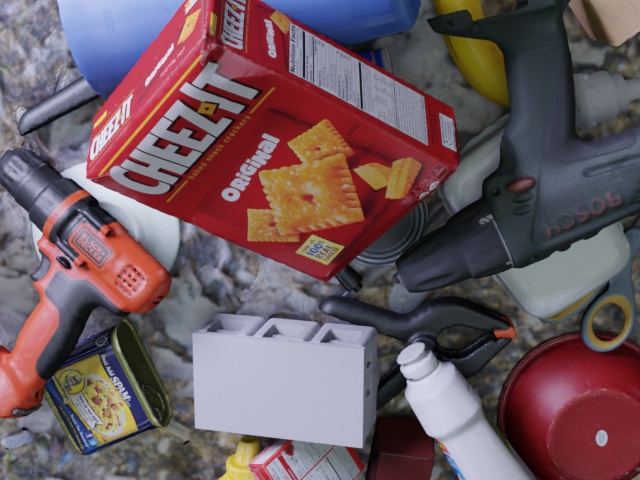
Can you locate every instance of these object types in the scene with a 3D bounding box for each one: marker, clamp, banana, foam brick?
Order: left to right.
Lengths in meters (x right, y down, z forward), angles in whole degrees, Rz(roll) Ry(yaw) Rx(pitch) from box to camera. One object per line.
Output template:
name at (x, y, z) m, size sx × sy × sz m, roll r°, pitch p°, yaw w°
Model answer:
clamp at (-0.151, -0.143, 0.889) m, size 0.164 × 0.036 × 0.210 m, roll 19°, pitch 102°, yaw -3°
marker at (-0.006, 0.001, 0.934) m, size 0.020 × 0.020 × 0.121 m, roll -42°, pitch 100°, yaw 10°
foam brick at (0.071, 0.206, 0.960) m, size 0.051 × 0.053 × 0.078 m, roll 8°, pitch 118°, yaw -1°
clamp at (0.083, 0.085, 0.946) m, size 0.171 × 0.039 × 0.120 m, roll -21°, pitch 109°, yaw 7°
banana at (0.130, -0.185, 0.880) m, size 0.069 × 0.037 × 0.198 m, roll -31°, pitch 104°, yaw -11°

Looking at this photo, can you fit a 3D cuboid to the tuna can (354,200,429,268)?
tuna can at (0.050, -0.021, 0.921) m, size 0.086 × 0.034 × 0.086 m, roll 0°, pitch 104°, yaw 0°

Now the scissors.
scissors at (0.280, 0.019, 0.930) m, size 0.202 × 0.016 × 0.096 m, roll -37°, pitch 84°, yaw 9°

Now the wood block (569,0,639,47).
wood block at (0.203, -0.265, 0.829) m, size 0.091 × 0.090 × 0.206 m, roll -35°, pitch 102°, yaw 9°

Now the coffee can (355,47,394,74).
coffee can at (-0.008, -0.096, 0.866) m, size 0.140 × 0.103 × 0.103 m, roll -7°, pitch 104°, yaw 2°

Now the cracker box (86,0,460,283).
cracker box at (-0.033, -0.067, 0.760) m, size 0.213 × 0.072 × 0.164 m, roll 24°, pitch 135°, yaw -28°

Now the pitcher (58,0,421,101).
pitcher at (-0.059, -0.192, 0.764) m, size 0.243 × 0.149 × 0.145 m, roll -8°, pitch 74°, yaw 16°

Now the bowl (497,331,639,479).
bowl at (0.244, 0.166, 0.957) m, size 0.162 × 0.055 × 0.162 m, roll 0°, pitch 105°, yaw 0°

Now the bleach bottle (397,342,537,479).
bleach bottle at (0.143, 0.192, 0.931) m, size 0.068 × 0.102 × 0.250 m, roll -34°, pitch 105°, yaw 0°

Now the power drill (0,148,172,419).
power drill at (-0.243, 0.040, 0.895) m, size 0.184 × 0.057 × 0.188 m, roll 41°, pitch 97°, yaw 10°

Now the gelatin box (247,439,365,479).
gelatin box at (-0.012, 0.204, 0.957) m, size 0.089 × 0.030 × 0.073 m, roll -40°, pitch 104°, yaw -32°

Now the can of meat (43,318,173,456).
can of meat at (-0.192, 0.133, 0.950) m, size 0.084 × 0.057 × 0.102 m, roll -23°, pitch 102°, yaw 8°

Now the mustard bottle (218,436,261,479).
mustard bottle at (-0.066, 0.272, 0.983) m, size 0.096 × 0.058 × 0.192 m, roll 1°, pitch 104°, yaw -2°
